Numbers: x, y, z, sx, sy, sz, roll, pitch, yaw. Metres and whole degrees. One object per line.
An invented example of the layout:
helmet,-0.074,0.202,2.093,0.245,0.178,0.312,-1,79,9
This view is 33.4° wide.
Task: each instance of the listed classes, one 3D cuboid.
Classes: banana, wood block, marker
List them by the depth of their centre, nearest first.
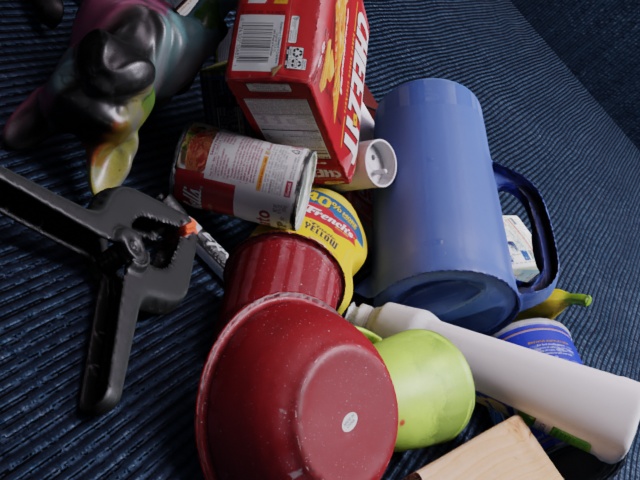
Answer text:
wood block,0.102,0.202,0.765,0.091,0.090,0.205,56,24,15
marker,-0.084,0.010,0.824,0.121,0.020,0.020,47,24,-5
banana,0.224,0.103,1.092,0.070,0.198,0.037,34,63,22

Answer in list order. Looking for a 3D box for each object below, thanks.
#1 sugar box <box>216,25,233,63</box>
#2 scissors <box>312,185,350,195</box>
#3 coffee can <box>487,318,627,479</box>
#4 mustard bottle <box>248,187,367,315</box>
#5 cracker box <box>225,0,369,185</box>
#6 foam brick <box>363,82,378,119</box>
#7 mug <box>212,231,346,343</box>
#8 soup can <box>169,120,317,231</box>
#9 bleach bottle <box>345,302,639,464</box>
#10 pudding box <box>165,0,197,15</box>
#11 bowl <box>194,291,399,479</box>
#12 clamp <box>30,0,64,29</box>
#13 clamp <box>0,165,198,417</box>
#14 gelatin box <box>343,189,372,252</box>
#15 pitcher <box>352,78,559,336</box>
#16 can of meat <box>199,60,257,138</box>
sugar box,-0.036,-0.229,1.069,0.048,0.176,0.093,35,27,-27
scissors,0.014,-0.130,1.029,0.096,0.202,0.016,17,-4,-41
coffee can,0.211,0.159,1.000,0.102,0.103,0.140,29,31,-37
mustard bottle,-0.006,0.001,0.921,0.096,0.058,0.191,35,24,-3
cracker box,-0.009,-0.157,0.869,0.213,0.072,0.164,60,36,-70
foam brick,0.024,-0.163,1.226,0.051,0.053,0.078,10,43,-54
mug,-0.029,0.064,0.771,0.081,0.093,0.117,-79,160,-55
soup can,-0.059,-0.050,0.840,0.102,0.068,0.068,14,25,6
bleach bottle,0.140,0.110,0.897,0.251,0.068,0.102,20,-11,14
pudding box,-0.134,-0.264,1.033,0.039,0.114,0.090,6,49,-60
bowl,0.000,0.111,0.673,0.161,0.055,0.162,6,81,-44
clamp,-0.240,-0.249,0.921,0.171,0.039,0.120,53,23,9
clamp,-0.141,0.005,0.696,0.164,0.036,0.209,60,22,-6
gelatin box,0.055,-0.021,1.093,0.089,0.030,0.073,40,25,-19
pitcher,0.120,-0.031,1.005,0.149,0.145,0.243,26,48,-33
can of meat,-0.066,-0.117,0.949,0.102,0.057,0.084,-44,131,-66
